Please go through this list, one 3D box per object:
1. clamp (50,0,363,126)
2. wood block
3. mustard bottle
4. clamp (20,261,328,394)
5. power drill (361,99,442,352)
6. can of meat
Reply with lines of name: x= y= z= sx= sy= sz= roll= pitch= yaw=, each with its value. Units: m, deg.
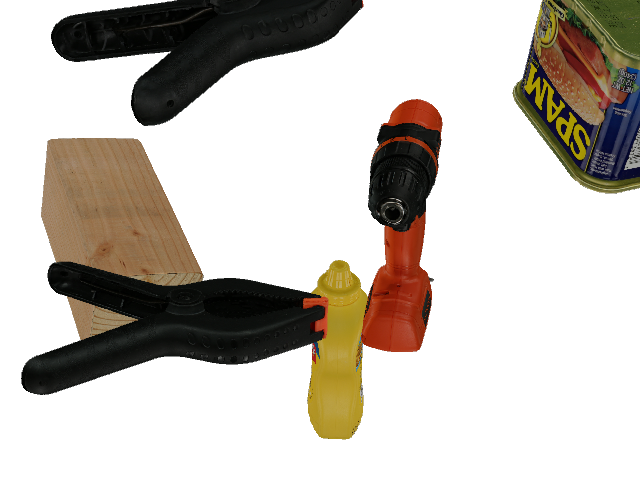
clamp: x=-0.046 y=-0.108 z=0.558 sx=0.171 sy=0.039 sz=0.120 roll=-21 pitch=42 yaw=-14
wood block: x=-0.181 y=0.001 z=0.944 sx=0.090 sy=0.091 sz=0.206 roll=-3 pitch=38 yaw=-26
mustard bottle: x=0.017 y=0.099 z=1.049 sx=0.058 sy=0.192 sz=0.096 roll=3 pitch=38 yaw=2
clamp: x=-0.101 y=0.051 z=0.750 sx=0.209 sy=0.036 sz=0.165 roll=-3 pitch=25 yaw=-14
power drill: x=0.067 y=-0.004 z=0.880 sx=0.057 sy=0.188 sz=0.184 roll=8 pitch=30 yaw=9
can of meat: x=0.152 y=-0.090 z=0.568 sx=0.057 sy=0.084 sz=0.102 roll=-11 pitch=48 yaw=-16
